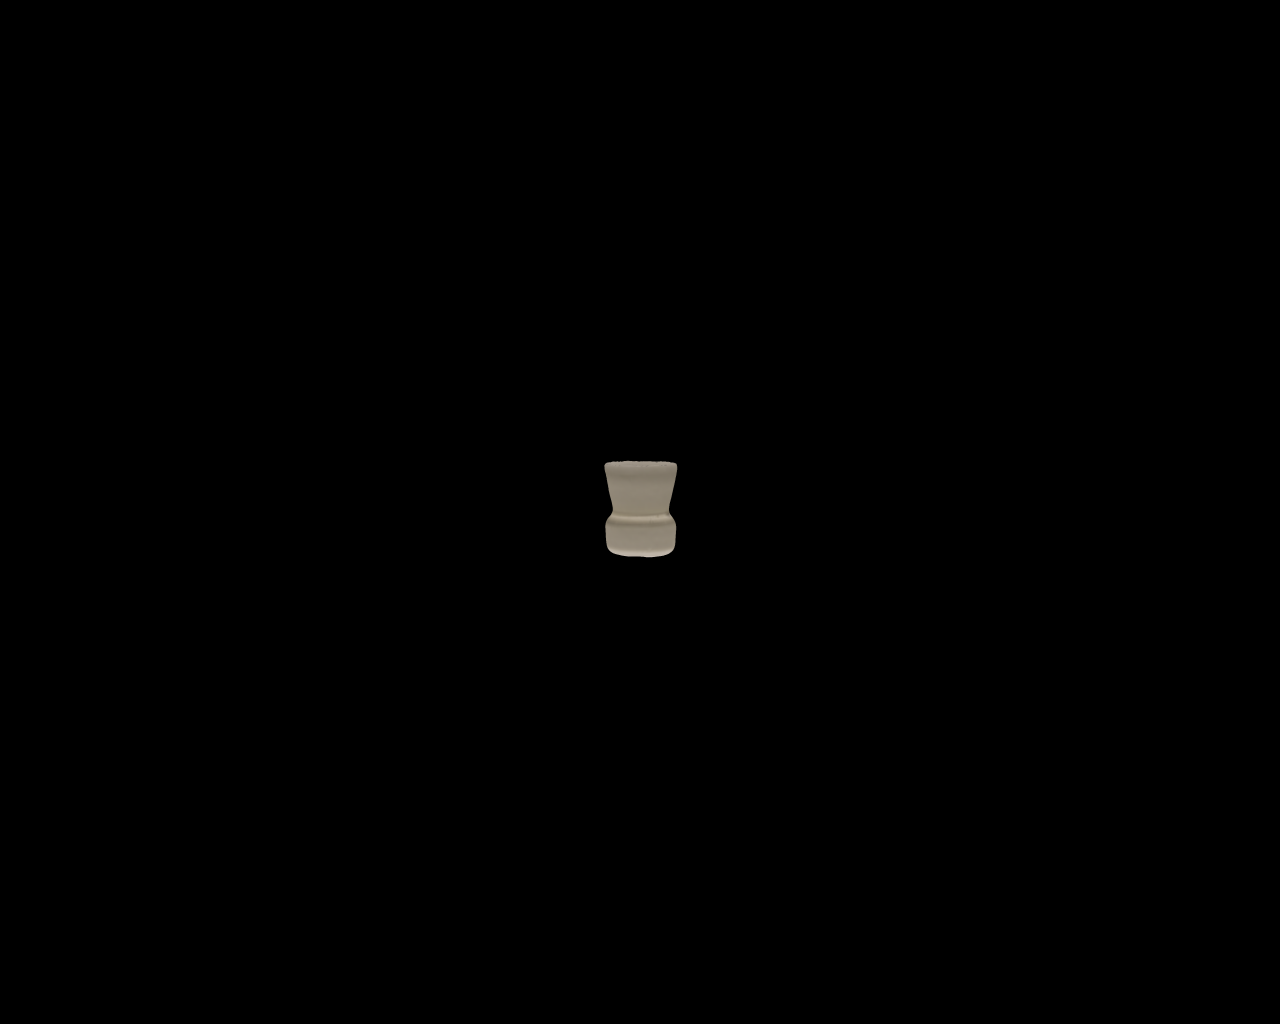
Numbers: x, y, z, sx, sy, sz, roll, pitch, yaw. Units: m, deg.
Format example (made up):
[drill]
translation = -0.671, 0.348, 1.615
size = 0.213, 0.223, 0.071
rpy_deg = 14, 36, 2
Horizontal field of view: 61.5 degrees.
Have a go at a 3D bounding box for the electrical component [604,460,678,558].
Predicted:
[electrical component]
translation = 0.001, -0.003, 0.650
size = 0.045, 0.055, 0.045
rpy_deg = 0, 7, 0
